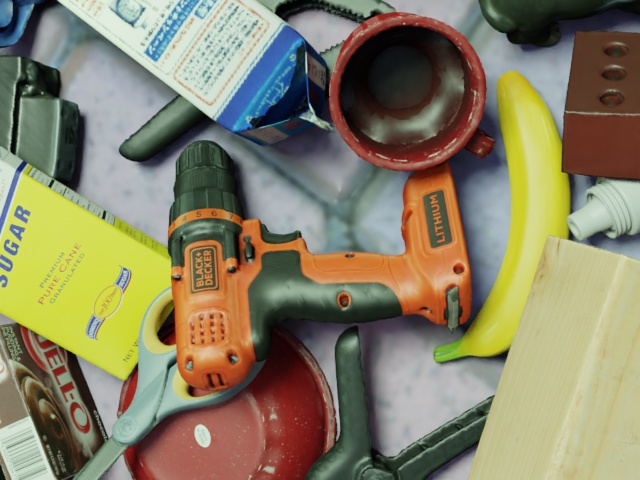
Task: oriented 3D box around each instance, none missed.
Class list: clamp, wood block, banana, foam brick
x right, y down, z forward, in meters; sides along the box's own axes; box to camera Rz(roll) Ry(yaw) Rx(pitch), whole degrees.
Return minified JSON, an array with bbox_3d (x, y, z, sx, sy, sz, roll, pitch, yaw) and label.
[{"bbox_3d":[0.047,0.151,0.698,0.120,0.039,0.171,18,101,4],"label":"clamp"},{"bbox_3d":[0.160,0.112,0.632,0.090,0.091,0.206,17,93,-16],"label":"wood block"},{"bbox_3d":[0.126,-0.007,0.683,0.070,0.037,0.198,14,93,14],"label":"banana"},{"bbox_3d":[-0.048,-0.149,0.729,0.210,0.036,0.164,-9,87,12],"label":"clamp"},{"bbox_3d":[0.176,-0.082,0.645,0.053,0.051,0.078,5,50,14],"label":"foam brick"}]

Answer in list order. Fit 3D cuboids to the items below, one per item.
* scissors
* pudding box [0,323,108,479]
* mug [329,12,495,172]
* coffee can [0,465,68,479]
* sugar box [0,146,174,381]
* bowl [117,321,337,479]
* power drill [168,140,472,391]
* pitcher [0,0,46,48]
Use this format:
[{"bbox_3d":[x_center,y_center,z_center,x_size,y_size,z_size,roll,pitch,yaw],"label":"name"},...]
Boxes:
[{"bbox_3d":[-0.125,0.103,0.688,0.201,0.016,0.096,-34,64,-3],"label":"scissors"},{"bbox_3d":[-0.194,0.112,0.736,0.039,0.090,0.113,-22,84,14],"label":"pudding box"},{"bbox_3d":[0.061,-0.091,0.666,0.117,0.081,0.093,32,105,-11],"label":"mug"},{"bbox_3d":[-0.262,0.192,0.744,0.140,0.102,0.103,-38,81,10],"label":"coffee can"},{"bbox_3d":[-0.184,0.012,0.720,0.176,0.048,0.093,31,98,-17],"label":"sugar box"},{"bbox_3d":[-0.073,0.128,0.722,0.162,0.055,0.162,0,89,14],"label":"bowl"},{"bbox_3d":[-0.004,0.001,0.680,0.187,0.057,0.184,-9,56,3],"label":"power drill"},{"bbox_3d":[-0.256,-0.232,0.677,0.145,0.242,0.149,-46,73,11],"label":"pitcher"}]
